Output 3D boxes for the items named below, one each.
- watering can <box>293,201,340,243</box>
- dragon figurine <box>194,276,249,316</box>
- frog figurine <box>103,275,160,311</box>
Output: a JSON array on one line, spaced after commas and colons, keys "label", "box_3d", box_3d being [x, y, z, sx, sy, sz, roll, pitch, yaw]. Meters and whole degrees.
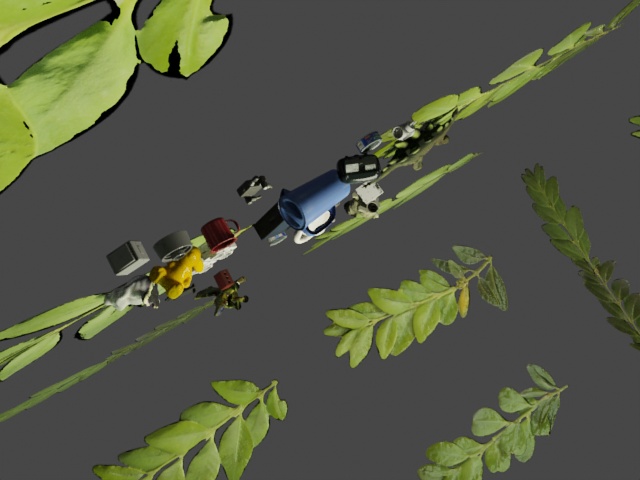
[{"label": "watering can", "box_3d": [0.006, -0.103, 2.047, 0.352, 0.104, 0.220, -34, 157, -56]}, {"label": "dragon figurine", "box_3d": [-0.488, 0.273, 2.457, 0.242, 0.121, 0.415, -8, -168, 21]}, {"label": "frog figurine", "box_3d": [-0.615, 0.170, 1.678, 0.159, 0.122, 0.138, 4, -177, 6]}]
